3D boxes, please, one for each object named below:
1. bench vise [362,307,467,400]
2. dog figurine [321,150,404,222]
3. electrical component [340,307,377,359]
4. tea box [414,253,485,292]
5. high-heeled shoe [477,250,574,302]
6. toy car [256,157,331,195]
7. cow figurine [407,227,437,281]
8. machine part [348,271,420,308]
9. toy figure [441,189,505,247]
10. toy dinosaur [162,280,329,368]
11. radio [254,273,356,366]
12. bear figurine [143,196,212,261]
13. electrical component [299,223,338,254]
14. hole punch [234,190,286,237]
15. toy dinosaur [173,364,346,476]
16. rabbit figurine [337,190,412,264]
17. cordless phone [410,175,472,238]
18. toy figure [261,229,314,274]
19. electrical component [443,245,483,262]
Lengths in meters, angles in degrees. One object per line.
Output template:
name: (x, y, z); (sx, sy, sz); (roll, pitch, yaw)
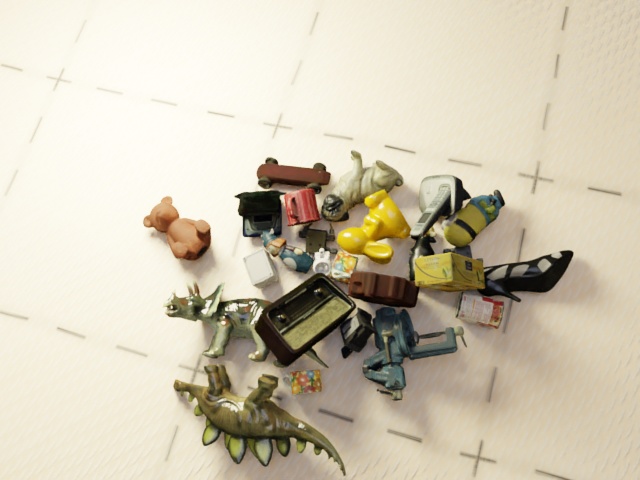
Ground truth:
bench vise: (0.216, 0.252, 1.245); (0.241, 0.128, 0.224); (-14, 52, 19)
dog figurine: (0.109, -0.116, 1.402); (0.172, 0.121, 0.190); (22, 90, 15)
electrical component: (0.079, 0.228, 1.286); (0.119, 0.047, 0.075); (-47, 28, 23)
tea box: (0.304, 0.078, 1.251); (0.098, 0.169, 0.068); (-11, 75, 37)
high-heeled shoe: (0.496, 0.071, 1.327); (0.249, 0.086, 0.145); (-30, 40, -22)
toy car: (-0.072, -0.170, 1.447); (0.202, 0.053, 0.089); (7, 55, 7)
cow figurine: (0.253, 0.029, 1.332); (0.068, 0.098, 0.167); (3, 73, 13)
machine part: (0.151, 0.122, 1.278); (0.179, 0.179, 0.056); (8, 77, 8)
toy figure: (0.389, -0.054, 1.350); (0.180, 0.082, 0.089); (-31, 54, -12)
toy dinosaur: (-0.170, 0.202, 1.314); (0.405, 0.131, 0.192); (7, 74, 1)
radio: (-0.036, 0.179, 1.266); (0.131, 0.073, 0.229); (46, 46, 15)
bear figurine: (-0.376, -0.038, 1.398); (0.196, 0.132, 0.120); (42, 78, 10)
electrical component: (-0.004, -0.004, 1.396); (0.102, 0.045, 0.078); (0, 101, 8)
hole punch: (-0.155, -0.070, 1.415); (0.142, 0.092, 0.116); (-5, 38, 3)
toy dinosaur: (-0.152, 0.409, 1.244); (0.472, 0.105, 0.198); (9, 84, 21)
rabbit figurine: (0.132, -0.014, 1.349); (0.173, 0.122, 0.162); (-29, 79, -4)
cordless phone: (0.271, -0.073, 1.335); (0.088, 0.147, 0.184); (46, 75, -20)
toy figure: (-0.088, 0.028, 1.372); (0.154, 0.058, 0.064); (32, 112, 1)
electrical component: (0.362, 0.043, 1.357); (0.094, 0.021, 0.063); (-6, 73, 6)
